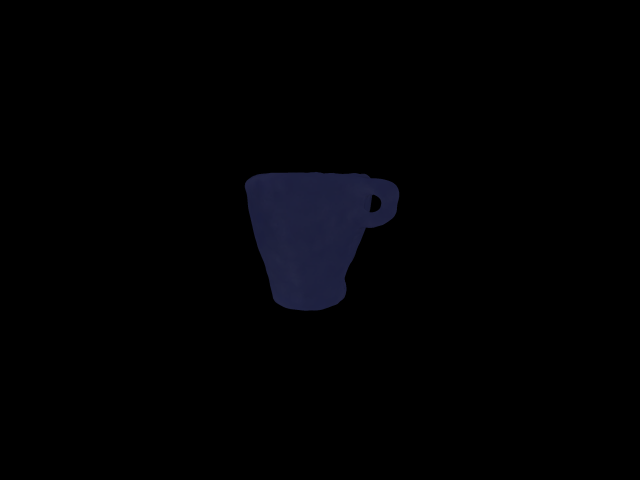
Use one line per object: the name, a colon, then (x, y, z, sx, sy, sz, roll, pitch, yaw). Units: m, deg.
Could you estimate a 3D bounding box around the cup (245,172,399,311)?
cup: (0.004, 0.001, 0.400, 0.117, 0.095, 0.092, 3, 5, 37)
